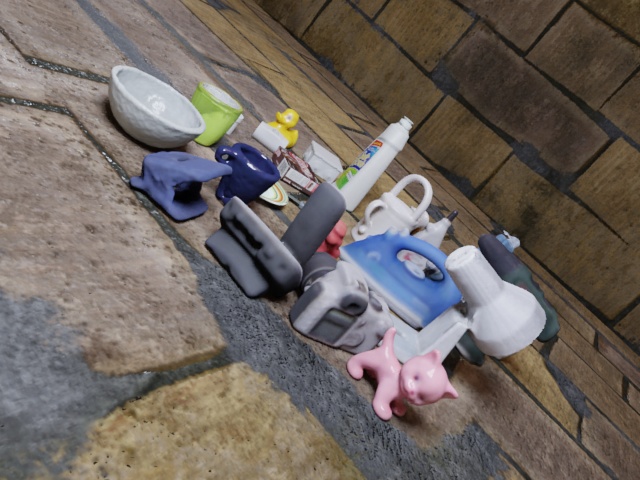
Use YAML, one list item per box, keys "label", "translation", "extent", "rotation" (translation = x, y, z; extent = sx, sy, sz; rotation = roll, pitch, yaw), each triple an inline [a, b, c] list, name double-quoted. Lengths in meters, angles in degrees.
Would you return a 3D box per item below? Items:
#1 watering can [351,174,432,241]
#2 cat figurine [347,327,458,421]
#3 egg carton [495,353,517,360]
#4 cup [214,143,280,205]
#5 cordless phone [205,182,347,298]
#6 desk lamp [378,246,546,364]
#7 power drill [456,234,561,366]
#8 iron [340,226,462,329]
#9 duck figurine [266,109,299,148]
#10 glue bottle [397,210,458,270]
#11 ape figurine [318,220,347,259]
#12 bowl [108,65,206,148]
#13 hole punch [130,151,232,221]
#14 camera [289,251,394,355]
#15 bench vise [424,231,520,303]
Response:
- label: "watering can"
  translation: [0.168, -0.057, 1.235]
  extent: [0.100, 0.194, 0.173]
  rotation: [47, 21, 18]
- label: "cat figurine"
  translation: [0.116, 0.176, 0.762]
  extent: [0.067, 0.117, 0.127]
  rotation: [12, 34, -53]
- label: "egg carton"
  translation: [0.400, 0.203, 1.289]
  extent: [0.107, 0.069, 0.151]
  rotation: [43, 20, 7]
- label: "cup"
  translation: [-0.135, -0.099, 0.926]
  extent: [0.118, 0.095, 0.091]
  rotation: [20, 28, -44]
- label: "cordless phone"
  translation: [-0.054, -0.024, 0.780]
  extent: [0.147, 0.185, 0.094]
  rotation: [45, 20, 13]
- label: "desk lamp"
  translation: [0.221, 0.123, 0.922]
  extent: [0.204, 0.213, 0.118]
  rotation: [35, 20, -13]
- label: "power drill"
  translation: [0.339, 0.133, 1.123]
  extent: [0.229, 0.208, 0.076]
  rotation: [45, 20, 13]
- label: "iron"
  translation: [0.170, 0.054, 1.083]
  extent: [0.258, 0.141, 0.119]
  rotation: [39, 20, -4]
- label: "duck figurine"
  translation: [-0.084, -0.283, 1.419]
  extent: [0.105, 0.086, 0.077]
  rotation: [13, 33, -52]
- label: "glue bottle"
  translation: [0.252, -0.003, 1.306]
  extent: [0.078, 0.173, 0.037]
  rotation: [33, 21, -19]
- label: "ape figurine"
  translation: [0.009, 0.003, 0.972]
  extent: [0.078, 0.092, 0.076]
  rotation: [30, 22, -26]
- label: "bowl"
  translation: [-0.272, -0.200, 0.920]
  extent: [0.168, 0.074, 0.167]
  rotation: [35, 20, -15]
- label: "hole punch"
  translation: [-0.194, -0.093, 0.811]
  extent: [0.101, 0.091, 0.109]
  rotation: [41, 20, 2]
- label: "camera"
  translation: [0.029, 0.078, 0.837]
  extent: [0.144, 0.100, 0.136]
  rotation: [28, 23, -32]
- label: "bench vise"
  translation: [0.316, 0.068, 1.202]
  extent: [0.121, 0.219, 0.208]
  rotation: [50, 22, 26]
